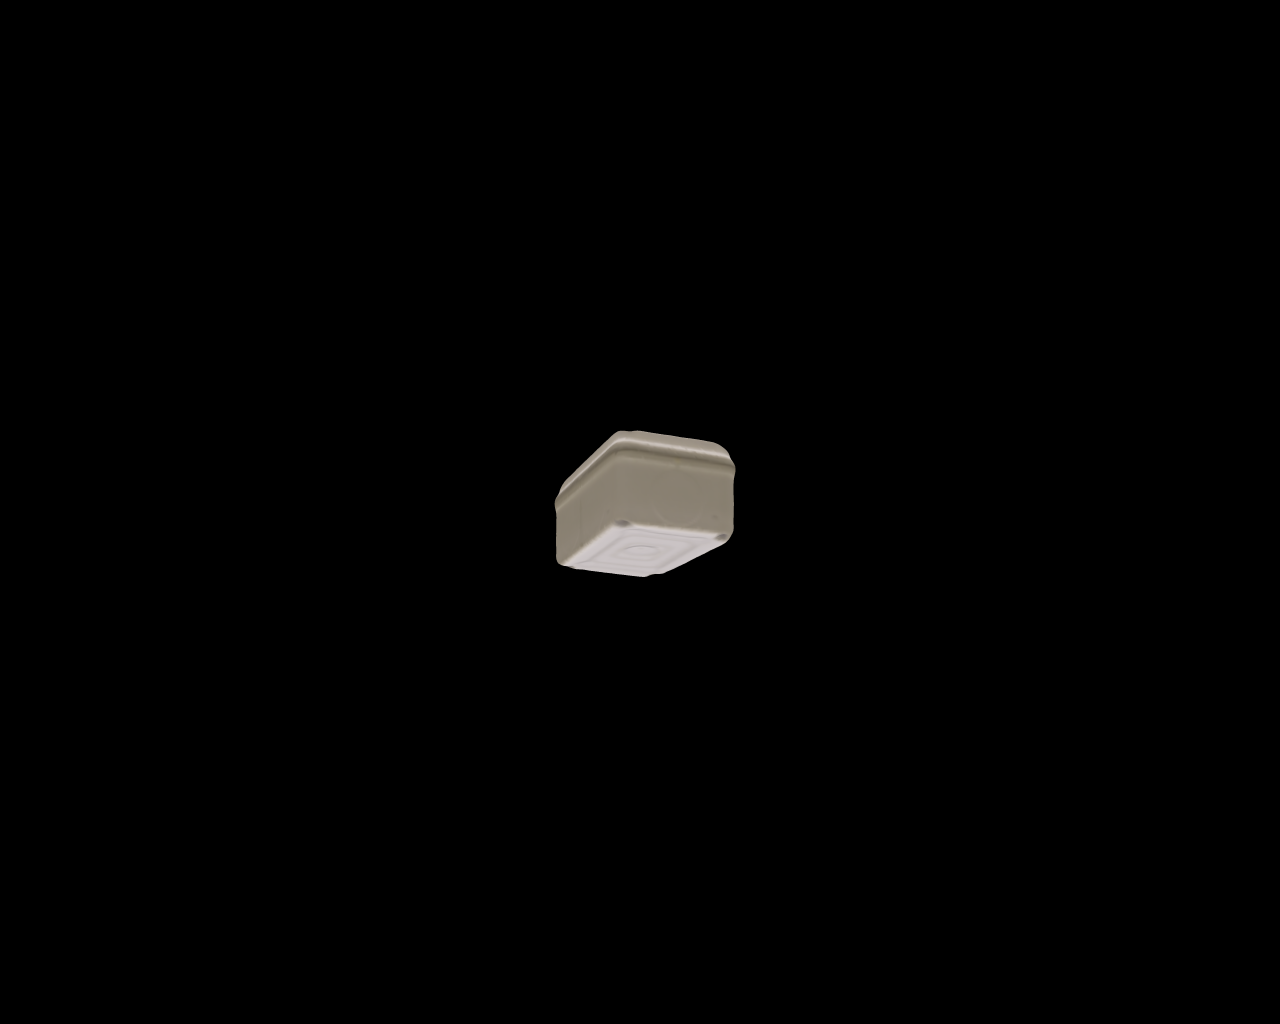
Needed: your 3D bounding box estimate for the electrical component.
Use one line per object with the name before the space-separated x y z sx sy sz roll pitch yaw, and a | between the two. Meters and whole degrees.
electrical component | 0.001 -0.003 0.650 0.078 0.057 0.113 8 -20 -22
